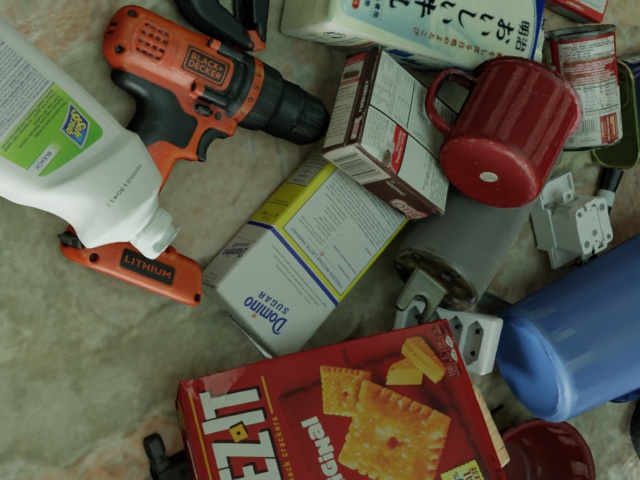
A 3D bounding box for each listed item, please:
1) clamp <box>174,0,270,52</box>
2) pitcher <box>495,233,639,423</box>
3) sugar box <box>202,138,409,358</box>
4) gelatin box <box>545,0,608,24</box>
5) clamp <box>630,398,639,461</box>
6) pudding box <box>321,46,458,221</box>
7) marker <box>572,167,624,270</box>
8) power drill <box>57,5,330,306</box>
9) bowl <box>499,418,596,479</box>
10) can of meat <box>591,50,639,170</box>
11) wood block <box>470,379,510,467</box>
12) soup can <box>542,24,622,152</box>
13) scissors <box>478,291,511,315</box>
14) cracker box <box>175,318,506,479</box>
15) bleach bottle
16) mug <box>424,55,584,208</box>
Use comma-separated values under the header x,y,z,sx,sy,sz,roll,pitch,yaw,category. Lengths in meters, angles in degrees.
x,y,z,sx,sy,sz,roll,pitch,yaw,category
-0.090,-0.208,0.754,0.120,0.039,0.171,-26,110,-24,clamp
0.279,0.076,0.958,0.242,0.145,0.149,-23,85,-21,pitcher
-0.006,0.001,0.835,0.176,0.048,0.093,-47,118,-15,sugar box
0.227,-0.246,0.947,0.073,0.030,0.089,16,89,-31,gelatin box
0.366,0.153,1.092,0.164,0.036,0.210,-11,101,-27,clamp
0.058,-0.079,0.814,0.113,0.039,0.090,35,59,-40,pudding box
0.263,-0.016,1.012,0.020,0.020,0.121,19,87,-32,marker
-0.093,-0.052,0.768,0.184,0.057,0.187,22,83,-28,power drill
0.176,0.234,0.978,0.161,0.055,0.162,-5,101,-31,bowl
0.298,-0.126,0.994,0.083,0.058,0.102,-20,108,-30,can of meat
0.043,0.198,0.871,0.205,0.090,0.091,-36,115,-22,wood block
0.230,-0.135,0.944,0.068,0.069,0.102,-17,107,-28,soup can
0.193,0.095,0.989,0.201,0.016,0.096,8,93,-32,scissors
0.017,0.160,0.776,0.213,0.072,0.164,-12,68,-14,cracker box
-0.196,-0.071,0.661,0.250,0.068,0.102,41,75,-15,bleach bottle
0.132,-0.085,0.808,0.117,0.093,0.081,33,62,-5,mug
